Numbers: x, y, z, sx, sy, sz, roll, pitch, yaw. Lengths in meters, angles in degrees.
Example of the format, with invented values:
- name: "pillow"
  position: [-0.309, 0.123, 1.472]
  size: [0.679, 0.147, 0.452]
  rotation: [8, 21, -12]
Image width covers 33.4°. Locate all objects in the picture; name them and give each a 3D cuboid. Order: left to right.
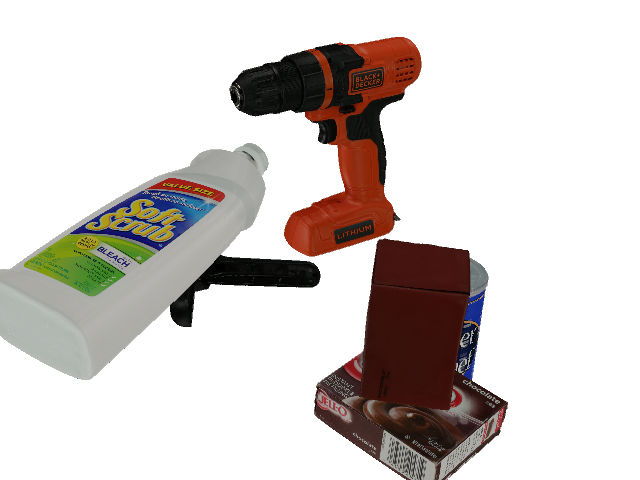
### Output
- name: "bleach bottle"
  position: [-0.129, -0.004, 0.815]
  size: [0.103, 0.068, 0.250]
  rotation: [23, 46, 23]
- name: "clamp"
  position: [-0.128, 0.034, 1.036]
  size: [0.210, 0.036, 0.164]
  rotation: [13, 21, 40]
- name: "power drill"
  position: [0.006, -0.082, 0.953]
  size: [0.184, 0.188, 0.057]
  rotation: [-15, 34, -26]
- name: "pudding box"
  position: [0.066, 0.124, 0.785]
  size: [0.114, 0.039, 0.089]
  rotation: [32, 43, 29]
- name: "foam brick"
  position: [0.052, 0.046, 0.589]
  size: [0.053, 0.078, 0.051]
  rotation: [8, 30, 4]
- name: "coffee can"
  position: [0.103, 0.091, 1.041]
  size: [0.103, 0.140, 0.103]
  rotation: [4, 24, -2]
